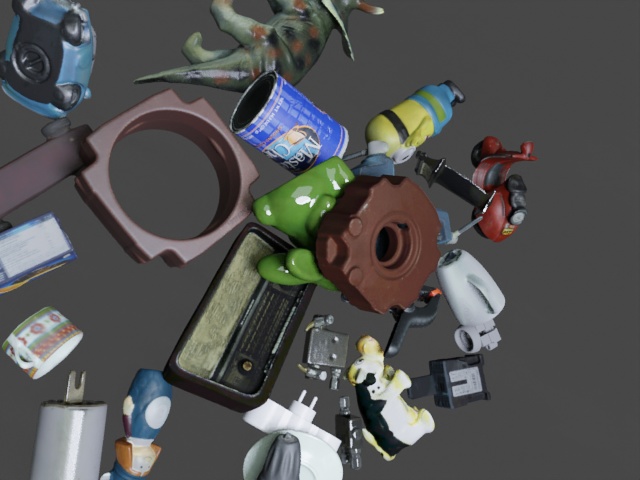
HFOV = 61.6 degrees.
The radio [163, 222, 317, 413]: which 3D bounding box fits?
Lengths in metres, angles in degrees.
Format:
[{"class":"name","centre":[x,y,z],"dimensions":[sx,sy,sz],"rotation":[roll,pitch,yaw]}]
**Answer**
[{"class":"radio","centre":[-0.097,0.104,0.715],"dimensions":[0.131,0.073,0.229],"rotation":[31,60,-10]}]

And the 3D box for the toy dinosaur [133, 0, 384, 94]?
[{"class":"toy dinosaur","centre":[-0.067,-0.295,0.817],"dimensions":[0.192,0.131,0.405],"rotation":[44,75,-5]}]

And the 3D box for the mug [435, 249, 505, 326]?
[{"class":"mug","centre":[0.227,0.071,0.823],"dimensions":[0.081,0.110,0.107],"rotation":[-36,103,-2]}]

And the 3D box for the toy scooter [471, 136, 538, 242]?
[{"class":"toy scooter","centre":[0.304,-0.093,0.879],"dimensions":[0.075,0.135,0.184],"rotation":[2,79,-20]}]

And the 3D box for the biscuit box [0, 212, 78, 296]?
[{"class":"biscuit box","centre":[-0.408,0.039,0.654],"dimensions":[0.203,0.063,0.059],"rotation":[-29,89,-21]}]

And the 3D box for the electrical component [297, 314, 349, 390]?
[{"class":"electrical component","centre":[0.005,0.158,0.774],"dimensions":[0.078,0.045,0.102],"rotation":[18,73,-12]}]

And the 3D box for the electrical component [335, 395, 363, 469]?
[{"class":"electrical component","centre":[0.041,0.267,0.752],"dimensions":[0.021,0.063,0.094],"rotation":[3,77,-18]}]

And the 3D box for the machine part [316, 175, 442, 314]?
[{"class":"machine part","centre":[0.081,0.005,0.679],"dimensions":[0.179,0.056,0.179],"rotation":[-5,99,-37]}]

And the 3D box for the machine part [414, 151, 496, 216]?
[{"class":"machine part","centre":[0.212,-0.091,0.862],"dimensions":[0.139,0.084,0.039],"rotation":[35,77,15]}]

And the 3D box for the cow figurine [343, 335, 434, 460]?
[{"class":"cow figurine","centre":[0.083,0.225,0.776],"dimensions":[0.098,0.068,0.167],"rotation":[-33,89,-16]}]

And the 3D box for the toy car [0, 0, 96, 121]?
[{"class":"toy car","centre":[-0.349,-0.250,0.711],"dimensions":[0.109,0.161,0.103],"rotation":[25,27,-5]}]

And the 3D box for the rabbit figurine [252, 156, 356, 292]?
[{"class":"rabbit figurine","centre":[-0.001,-0.002,0.702],"dimensions":[0.159,0.121,0.170],"rotation":[-36,98,-38]}]

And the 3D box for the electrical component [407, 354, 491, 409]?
[{"class":"electrical component","centre":[0.195,0.217,0.823],"dimensions":[0.119,0.048,0.075],"rotation":[-1,78,-20]}]

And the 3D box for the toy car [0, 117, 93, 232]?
[{"class":"toy car","centre":[-0.378,-0.081,0.695],"dimensions":[0.202,0.053,0.089],"rotation":[-40,108,-22]}]

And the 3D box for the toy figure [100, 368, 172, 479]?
[{"class":"toy figure","centre":[-0.226,0.240,0.671],"dimensions":[0.064,0.058,0.154],"rotation":[17,72,-25]}]

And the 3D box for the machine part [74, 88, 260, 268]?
[{"class":"machine part","centre":[-0.200,-0.079,0.718],"dimensions":[0.201,0.087,0.201],"rotation":[-43,105,-30]}]

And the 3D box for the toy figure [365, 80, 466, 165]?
[{"class":"toy figure","centre":[0.153,-0.197,0.882],"dimensions":[0.089,0.082,0.180],"rotation":[43,75,15]}]

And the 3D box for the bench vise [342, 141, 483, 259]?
[{"class":"bench vise","centre":[0.126,-0.034,0.822],"dimensions":[0.240,0.129,0.223],"rotation":[5,68,-38]}]

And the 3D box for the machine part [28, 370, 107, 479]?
[{"class":"machine part","centre":[-0.300,0.277,0.631],"dimensions":[0.079,0.079,0.243],"rotation":[6,77,-17]}]

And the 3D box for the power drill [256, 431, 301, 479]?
[{"class":"power drill","centre":[-0.127,0.346,0.652],"dimensions":[0.207,0.086,0.231],"rotation":[-1,99,-19]}]
